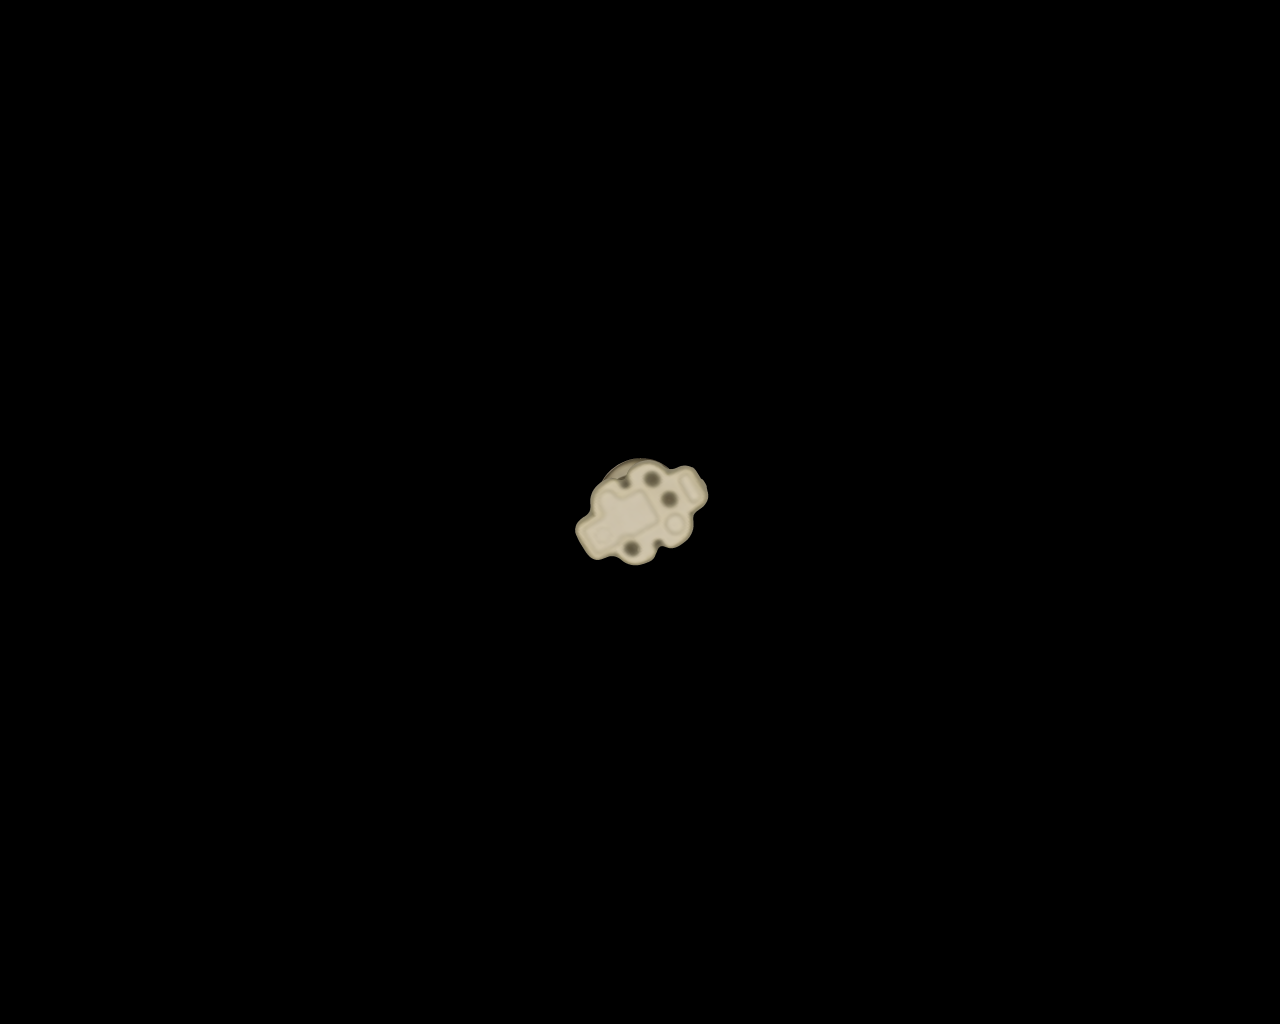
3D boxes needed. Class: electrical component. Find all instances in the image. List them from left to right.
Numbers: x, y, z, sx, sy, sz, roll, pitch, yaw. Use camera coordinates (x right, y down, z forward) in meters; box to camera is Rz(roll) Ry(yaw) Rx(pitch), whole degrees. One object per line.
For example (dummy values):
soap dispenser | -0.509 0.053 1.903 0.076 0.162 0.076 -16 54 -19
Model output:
electrical component | 0.001 -0.003 0.650 0.078 0.058 0.057 -28 7 4
